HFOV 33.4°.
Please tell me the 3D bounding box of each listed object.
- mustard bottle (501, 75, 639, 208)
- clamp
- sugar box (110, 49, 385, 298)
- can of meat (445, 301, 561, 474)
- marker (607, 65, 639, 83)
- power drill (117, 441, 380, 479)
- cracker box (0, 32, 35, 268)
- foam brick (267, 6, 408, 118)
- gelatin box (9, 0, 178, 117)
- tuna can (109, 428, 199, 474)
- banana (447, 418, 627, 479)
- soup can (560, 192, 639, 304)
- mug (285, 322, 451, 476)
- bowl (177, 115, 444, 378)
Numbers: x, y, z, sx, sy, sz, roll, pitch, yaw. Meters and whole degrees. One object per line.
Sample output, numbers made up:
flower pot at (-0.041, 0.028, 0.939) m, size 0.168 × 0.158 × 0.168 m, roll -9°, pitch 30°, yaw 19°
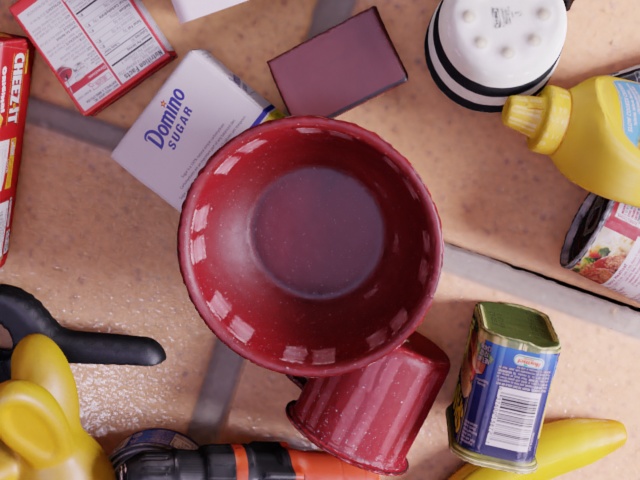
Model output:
mustard bottle at (0.203, -0.055, 0.644) m, size 0.191 × 0.096 × 0.058 m, roll 14°, pitch 134°, yaw -6°
clamp at (-0.207, 0.094, 0.766) m, size 0.171 × 0.039 × 0.120 m, roll 25°, pitch 101°, yaw 3°
sugar box at (-0.041, -0.038, 0.714) m, size 0.176 × 0.048 × 0.093 m, roll 40°, pitch 104°, yaw -1°
can of meat at (0.120, 0.092, 0.697) m, size 0.057 × 0.102 × 0.084 m, roll 12°, pitch 102°, yaw 3°
marker at (0.231, -0.111, 0.680) m, size 0.121 × 0.020 × 0.020 m, roll -18°, pitch 100°, yaw 10°
power drill at (-0.059, 0.229, 0.746) m, size 0.184 × 0.057 × 0.188 m, roll 6°, pitch 108°, yaw -18°
cracker box at (-0.311, -0.075, 0.721) m, size 0.214 × 0.072 × 0.164 m, roll 12°, pitch 104°, yaw 4°
foam brick at (0.012, -0.110, 0.687) m, size 0.078 × 0.053 × 0.051 m, roll -26°, pitch 99°, yaw 10°
gelatin box at (-0.149, -0.138, 0.710) m, size 0.073 × 0.030 × 0.089 m, roll -33°, pitch 97°, yaw 11°
tuna can at (-0.119, 0.182, 0.778) m, size 0.086 × 0.033 × 0.086 m, roll 1°, pitch 103°, yaw 6°
banana at (0.124, 0.181, 0.753) m, size 0.069 × 0.037 × 0.198 m, roll 37°, pitch 106°, yaw -22°
soup can at (0.216, 0.009, 0.684) m, size 0.102 × 0.068 × 0.068 m, roll 26°, pitch 104°, yaw -1°
mug at (0.026, 0.093, 0.720) m, size 0.117 × 0.093 × 0.081 m, roll 31°, pitch 100°, yaw 27°
bowl at (-0.004, 0.001, 0.664) m, size 0.162 × 0.055 × 0.162 m, roll 1°, pitch 102°, yaw 6°
